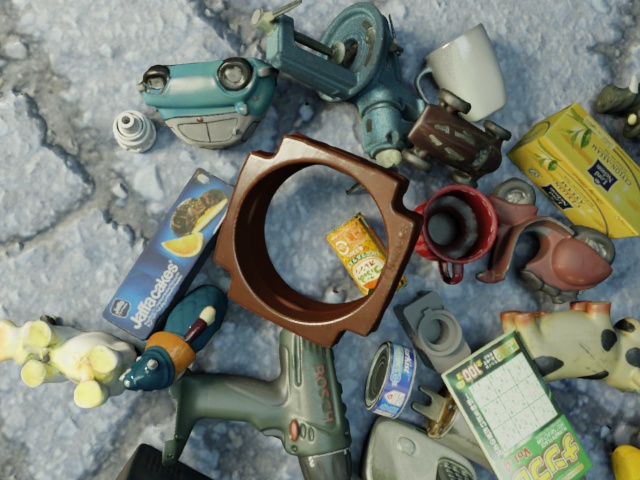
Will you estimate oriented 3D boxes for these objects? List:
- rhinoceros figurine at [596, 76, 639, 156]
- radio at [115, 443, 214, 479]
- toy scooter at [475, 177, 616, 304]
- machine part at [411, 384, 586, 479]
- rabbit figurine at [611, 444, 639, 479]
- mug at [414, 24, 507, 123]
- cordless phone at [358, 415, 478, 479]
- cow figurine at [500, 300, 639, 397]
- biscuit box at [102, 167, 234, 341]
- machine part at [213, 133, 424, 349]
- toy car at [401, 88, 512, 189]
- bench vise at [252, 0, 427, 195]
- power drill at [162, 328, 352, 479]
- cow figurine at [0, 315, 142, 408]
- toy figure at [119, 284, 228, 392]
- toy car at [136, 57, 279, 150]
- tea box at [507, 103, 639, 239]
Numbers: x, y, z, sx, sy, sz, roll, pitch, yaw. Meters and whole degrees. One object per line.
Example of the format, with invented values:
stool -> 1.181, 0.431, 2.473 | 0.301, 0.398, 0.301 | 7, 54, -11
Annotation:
rhinoceros figurine -> 0.468, -0.172, 0.719 | 0.190, 0.073, 0.112 | 2, 87, -8
radio -> -0.154, 0.291, 0.525 | 0.131, 0.229, 0.073 | 32, 83, -8
toy scooter -> 0.272, 0.021, 0.678 | 0.184, 0.075, 0.135 | 35, 82, 0
machine part -> 0.220, 0.242, 0.653 | 0.243, 0.079, 0.079 | 29, 83, -4
rabbit figurine -> 0.461, 0.234, 0.668 | 0.162, 0.122, 0.173 | 2, 71, -11
mug -> 0.182, -0.200, 0.683 | 0.109, 0.081, 0.107 | -33, 98, -3
cordless phone -> 0.121, 0.276, 0.583 | 0.146, 0.184, 0.088 | 28, 87, -5
cow figurine -> 0.333, 0.140, 0.672 | 0.195, 0.085, 0.127 | -5, 88, -5
biscuit box -> -0.167, 0.017, 0.627 | 0.059, 0.063, 0.202 | 31, 82, -2
machine part -> -0.001, -0.002, 0.596 | 0.201, 0.087, 0.201 | 24, 103, 14
toy car -> 0.165, -0.109, 0.624 | 0.053, 0.202, 0.089 | 44, 110, 29
bench vise -> 0.026, -0.186, 0.619 | 0.240, 0.129, 0.223 | 13, 74, -39
power drill -> -0.068, 0.212, 0.603 | 0.207, 0.086, 0.232 | -1, 74, -1
cow figurine -> -0.280, 0.123, 0.597 | 0.167, 0.098, 0.068 | 16, 89, 13
toy figure -> -0.153, 0.109, 0.585 | 0.058, 0.064, 0.154 | 30, 41, 1
toy car -> -0.124, -0.157, 0.629 | 0.162, 0.109, 0.102 | -7, 104, 1
tea box -> 0.336, -0.081, 0.683 | 0.169, 0.098, 0.068 | 44, 81, -1
